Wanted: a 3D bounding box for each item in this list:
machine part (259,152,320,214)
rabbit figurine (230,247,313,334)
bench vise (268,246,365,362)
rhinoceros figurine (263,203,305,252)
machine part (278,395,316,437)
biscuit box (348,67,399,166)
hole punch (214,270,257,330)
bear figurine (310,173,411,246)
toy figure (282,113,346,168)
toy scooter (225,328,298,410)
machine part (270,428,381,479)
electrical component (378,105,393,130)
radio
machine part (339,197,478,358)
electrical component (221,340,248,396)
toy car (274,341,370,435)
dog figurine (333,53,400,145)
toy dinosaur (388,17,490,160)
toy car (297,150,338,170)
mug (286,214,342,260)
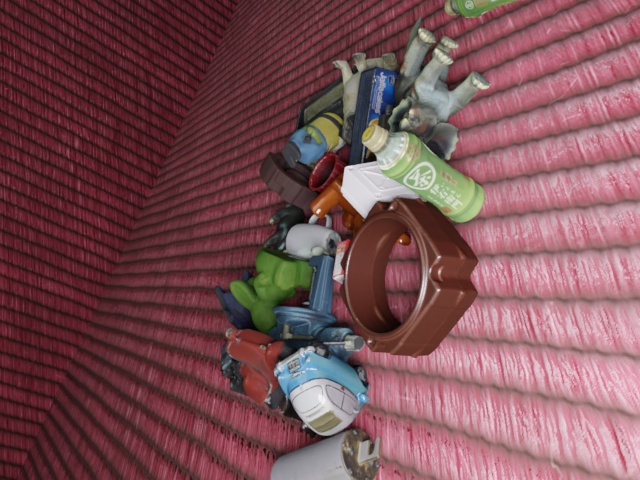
[{"bbox_3d":[-0.057,-0.129,1.224,0.056,0.179,0.179,-54,29,17],"label":"machine part"},{"bbox_3d":[-0.104,0.108,1.083,0.159,0.121,0.170,16,95,28],"label":"rabbit figurine"},{"bbox_3d":[-0.005,0.125,0.959,0.224,0.129,0.240,-17,60,57],"label":"bench vise"},{"bbox_3d":[-0.067,-0.001,1.232,0.112,0.073,0.190,-29,39,29],"label":"rhinoceros figurine"},{"bbox_3d":[-0.026,0.292,0.934,0.139,0.039,0.084,-6,65,54],"label":"machine part"},{"bbox_3d":[0.110,-0.246,1.103,0.063,0.059,0.202,-162,79,-65],"label":"biscuit box"},{"bbox_3d":[-0.162,0.144,1.197,0.092,0.142,0.116,-30,49,-1],"label":"hole punch"},{"bbox_3d":[0.075,-0.037,0.988,0.132,0.120,0.196,-53,36,28],"label":"bear figurine"},{"bbox_3d":[-0.009,-0.226,1.199,0.180,0.089,0.082,-31,16,-37],"label":"toy figure"},{"bbox_3d":[-0.106,0.209,0.909,0.075,0.135,0.183,-57,-8,-42],"label":"toy scooter"},{"bbox_3d":[0.004,0.341,0.802,0.243,0.079,0.079,-35,38,37],"label":"machine part"},{"bbox_3d":[0.146,-0.220,1.067,0.021,0.063,0.094,-15,66,63],"label":"electrical component"},{"bbox_3d":[0.030,-0.314,1.338,0.230,0.073,0.131,-24,45,49],"label":"radio"},{"bbox_3d":[0.120,0.054,0.794,0.201,0.087,0.202,-61,40,30],"label":"machine part"},{"bbox_3d":[-0.129,0.243,1.042,0.058,0.134,0.115,-48,33,22],"label":"electrical component"},{"bbox_3d":[0.008,0.231,0.799,0.109,0.161,0.103,-33,36,16],"label":"toy car"},{"bbox_3d":[0.116,-0.308,1.199,0.121,0.172,0.190,-168,70,-67],"label":"dog figurine"},{"bbox_3d":[0.192,-0.279,1.016,0.192,0.131,0.405,-54,19,30],"label":"toy dinosaur"},{"bbox_3d":[-0.034,-0.194,1.336,0.201,0.073,0.056,-41,31,32],"label":"toy car"},{"bbox_3d":[-0.002,-0.003,1.123,0.107,0.080,0.109,4,62,48],"label":"mug"}]
